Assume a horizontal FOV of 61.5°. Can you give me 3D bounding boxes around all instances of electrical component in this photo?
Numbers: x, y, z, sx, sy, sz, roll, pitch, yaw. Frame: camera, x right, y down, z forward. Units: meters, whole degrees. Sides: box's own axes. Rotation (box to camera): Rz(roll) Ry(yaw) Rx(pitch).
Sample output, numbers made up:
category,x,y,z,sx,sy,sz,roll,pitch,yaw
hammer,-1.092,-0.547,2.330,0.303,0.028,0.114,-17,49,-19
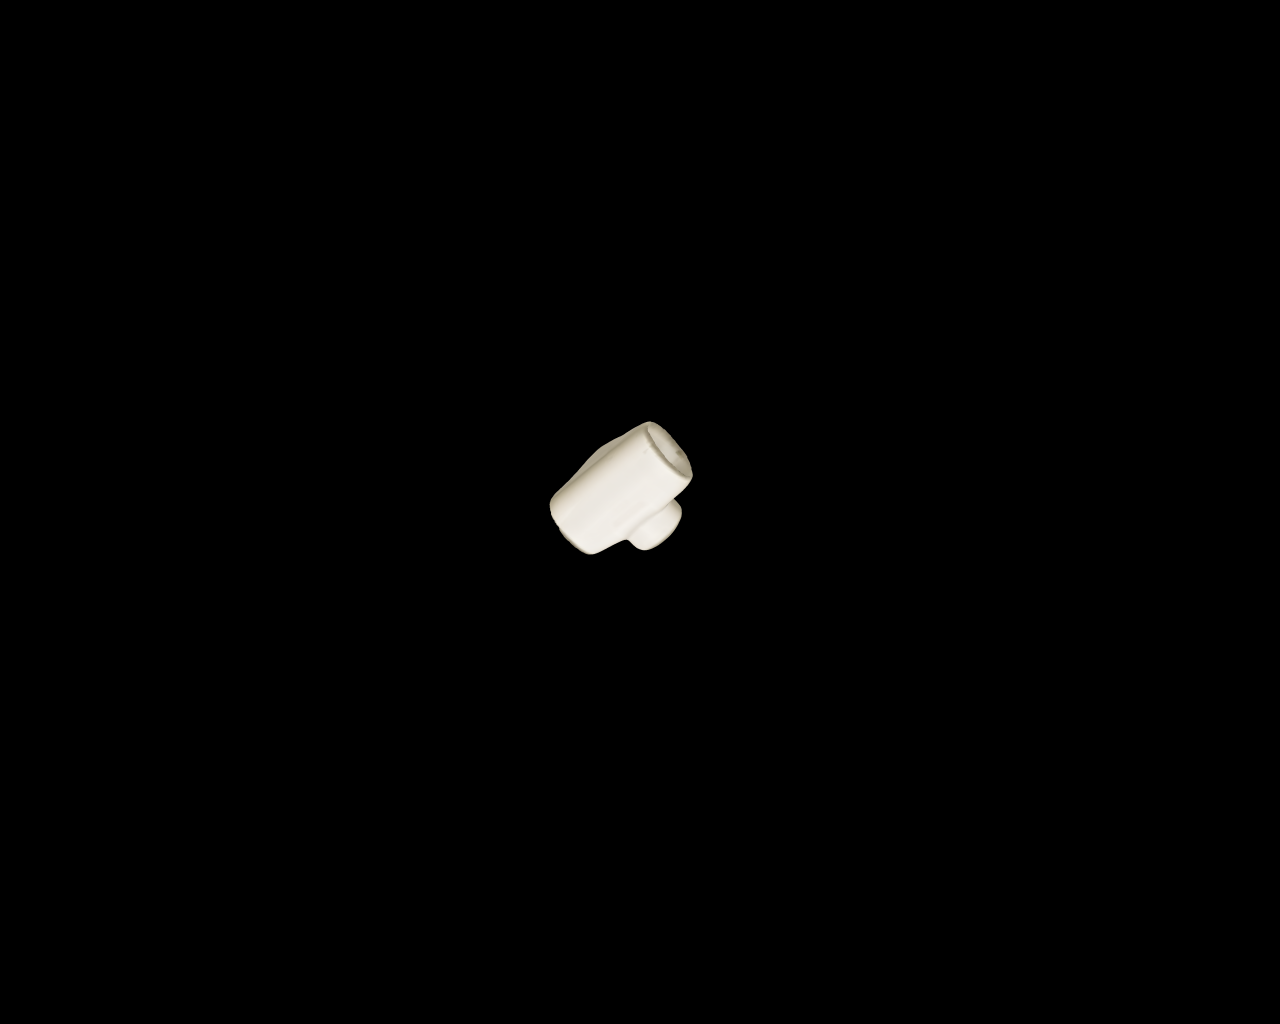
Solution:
category,x,y,z,sx,sy,sz,roll,pitch,yaw
electrical component,0.001,-0.003,0.650,0.077,0.079,0.043,-38,22,18
